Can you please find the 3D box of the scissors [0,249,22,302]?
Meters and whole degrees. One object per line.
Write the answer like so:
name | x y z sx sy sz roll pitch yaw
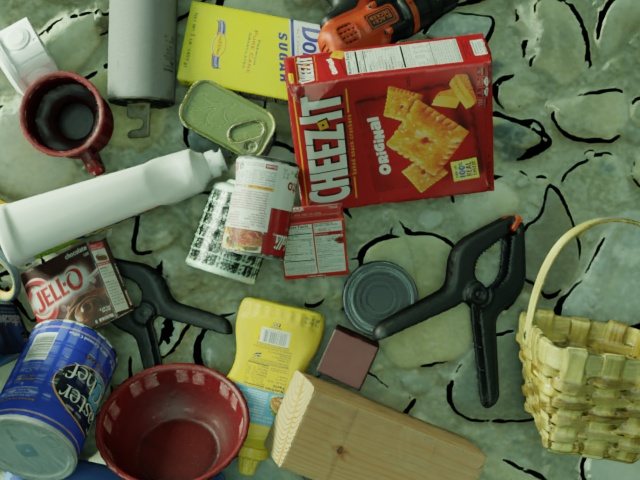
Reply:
scissors | -0.373 -0.014 1.179 0.096 0.016 0.202 12 109 15

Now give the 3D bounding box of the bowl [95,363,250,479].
bowl | -0.153 0.209 1.130 0.162 0.055 0.162 -1 44 0

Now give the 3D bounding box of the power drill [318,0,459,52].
power drill | 0.044 -0.299 1.176 0.184 0.057 0.188 -29 81 -24

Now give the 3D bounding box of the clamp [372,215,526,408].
clamp | 0.159 0.060 1.172 0.164 0.036 0.210 25 83 -16

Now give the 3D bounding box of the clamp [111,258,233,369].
clamp | -0.195 0.092 1.196 0.171 0.039 0.120 38 91 10

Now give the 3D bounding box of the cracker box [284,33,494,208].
cracker box | 0.076 -0.121 1.138 0.213 0.072 0.164 -7 127 0

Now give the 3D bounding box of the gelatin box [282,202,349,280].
gelatin box | -0.008 0.001 1.173 0.073 0.030 0.089 -6 133 1

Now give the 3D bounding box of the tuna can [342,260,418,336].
tuna can | 0.067 0.065 1.191 0.086 0.034 0.086 0 88 2

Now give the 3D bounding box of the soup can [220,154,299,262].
soup can | -0.062 -0.033 1.105 0.068 0.068 0.102 10 89 2

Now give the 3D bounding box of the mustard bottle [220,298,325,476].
mustard bottle | -0.060 0.165 1.179 0.096 0.058 0.191 13 89 5

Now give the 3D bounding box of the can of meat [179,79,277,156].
can of meat | -0.098 -0.127 1.176 0.102 0.084 0.057 28 89 2

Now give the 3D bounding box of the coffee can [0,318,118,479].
coffee can | -0.284 0.168 1.127 0.103 0.140 0.103 7 132 7

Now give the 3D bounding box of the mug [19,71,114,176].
mug | -0.270 -0.123 1.182 0.093 0.081 0.117 -31 88 0

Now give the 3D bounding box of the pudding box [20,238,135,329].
pudding box | -0.269 0.058 1.178 0.114 0.039 0.090 -24 88 27

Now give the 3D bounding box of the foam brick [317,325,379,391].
foam brick | 0.031 0.127 1.169 0.053 0.078 0.051 25 91 2

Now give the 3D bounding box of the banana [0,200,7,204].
banana | -0.405 -0.071 1.206 0.069 0.037 0.198 -38 88 1

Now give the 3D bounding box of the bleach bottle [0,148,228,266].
bleach bottle | -0.222 -0.045 1.160 0.250 0.102 0.068 -21 92 -7

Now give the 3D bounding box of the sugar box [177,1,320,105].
sugar box | -0.064 -0.205 1.197 0.176 0.048 0.093 10 88 3

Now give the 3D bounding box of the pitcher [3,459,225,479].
pitcher | -0.223 0.317 1.145 0.243 0.149 0.145 14 118 5

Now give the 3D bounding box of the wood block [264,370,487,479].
wood block | 0.058 0.223 1.133 0.206 0.090 0.091 24 90 -15
